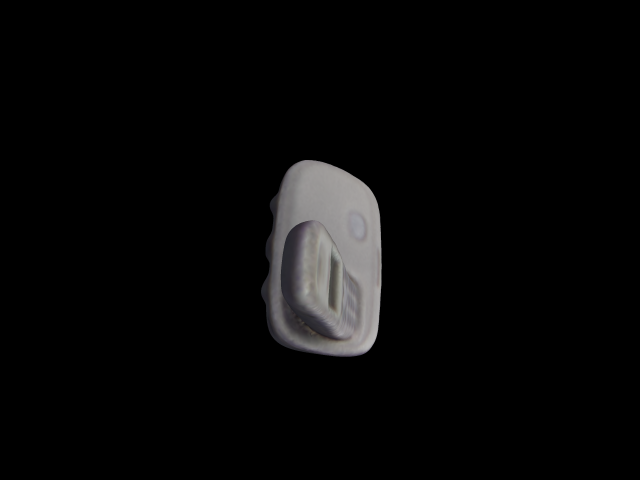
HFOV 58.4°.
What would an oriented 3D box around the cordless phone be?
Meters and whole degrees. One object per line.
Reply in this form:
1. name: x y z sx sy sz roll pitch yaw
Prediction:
1. cordless phone: 0.004 0.001 0.400 0.094 0.185 0.147 0 73 0
